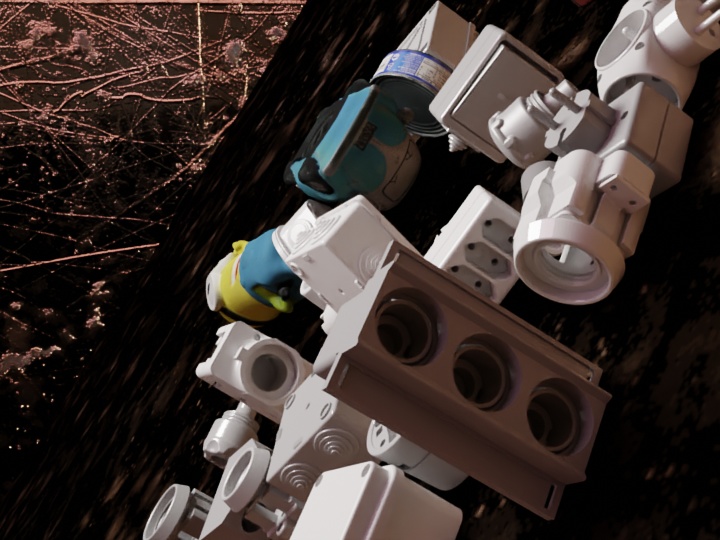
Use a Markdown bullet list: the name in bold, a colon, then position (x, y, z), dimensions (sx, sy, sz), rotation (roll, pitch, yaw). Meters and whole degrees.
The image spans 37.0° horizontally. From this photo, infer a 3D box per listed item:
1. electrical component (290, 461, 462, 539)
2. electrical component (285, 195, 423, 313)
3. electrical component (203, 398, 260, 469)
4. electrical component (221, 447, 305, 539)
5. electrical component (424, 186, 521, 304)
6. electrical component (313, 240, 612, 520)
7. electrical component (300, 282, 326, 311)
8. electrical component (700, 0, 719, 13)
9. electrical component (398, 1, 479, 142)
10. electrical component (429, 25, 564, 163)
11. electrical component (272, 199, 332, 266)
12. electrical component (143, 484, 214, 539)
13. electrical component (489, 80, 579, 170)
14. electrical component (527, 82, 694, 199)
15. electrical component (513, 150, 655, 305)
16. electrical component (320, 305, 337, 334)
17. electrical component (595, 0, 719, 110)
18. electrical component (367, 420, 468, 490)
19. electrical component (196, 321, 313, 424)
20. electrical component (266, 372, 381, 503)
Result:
- **electrical component**: position (-0.005, 0.162, 0.558), dimensions (0.078, 0.057, 0.113), rotation (-30, 30, 59)
- **electrical component**: position (0.000, 0.000, 0.796), dimensions (0.048, 0.100, 0.100), rotation (-49, 11, -22)
- **electrical component**: position (-0.109, 0.143, 0.953), dimensions (0.043, 0.043, 0.062), rotation (-35, 26, 55)
- **electrical component**: position (-0.063, 0.156, 0.758), dimensions (0.048, 0.055, 0.066), rotation (-50, 17, 26)
- **electrical component**: position (0.069, -0.010, 0.693), dimensions (0.083, 0.047, 0.075), rotation (-54, 16, 10)
- **electrical component**: position (0.045, 0.053, 0.498), dimensions (0.063, 0.121, 0.078), rotation (-36, 26, 60)
- **electrical component**: position (-0.019, 0.012, 0.926), dimensions (0.055, 0.047, 0.055), rotation (-51, 16, 21)
- **electrical component**: position (0.208, -0.211, 0.637), dimensions (0.062, 0.061, 0.096), rotation (-43, 20, 42)
- **electrical component**: position (0.062, -0.194, 1.070), dimensions (0.108, 0.056, 0.108), rotation (-46, 19, 36)
- **electrical component**: position (0.098, -0.126, 0.808), dimensions (0.096, 0.062, 0.061), rotation (-54, 15, 12)
- **electrical component**: position (-0.037, -0.022, 0.993), dimensions (0.051, 0.080, 0.080), rotation (-47, 18, 18)
- **electrical component**: position (-0.140, 0.212, 0.884), dimensions (0.078, 0.057, 0.058), rotation (-55, 15, 10)
- **electrical component**: position (0.121, -0.100, 0.722), dimensions (0.062, 0.048, 0.048), rotation (-43, 19, 23)
- **electrical component**: position (0.126, -0.071, 0.580), dimensions (0.066, 0.077, 0.047), rotation (-37, 25, 53)
- **electrical component**: position (0.113, -0.020, 0.558), dimensions (0.078, 0.058, 0.057), rotation (-36, 23, 53)
- **electrical component**: position (-0.009, 0.035, 0.866), dimensions (0.040, 0.040, 0.046), rotation (-65, 10, -26)
- **electrical component**: position (0.175, -0.128, 0.604), dimensions (0.079, 0.044, 0.077), rotation (-39, 24, 48)
- **electrical component**: position (0.039, 0.088, 0.591), dimensions (0.055, 0.047, 0.055), rotation (-51, 16, 21)
- **electrical component**: position (-0.081, 0.086, 0.889), dimensions (0.050, 0.089, 0.056), rotation (-62, 16, -18)
- **electrical component**: position (-0.017, 0.104, 0.731), dimensions (0.099, 0.048, 0.099), rotation (-48, 17, 32)
